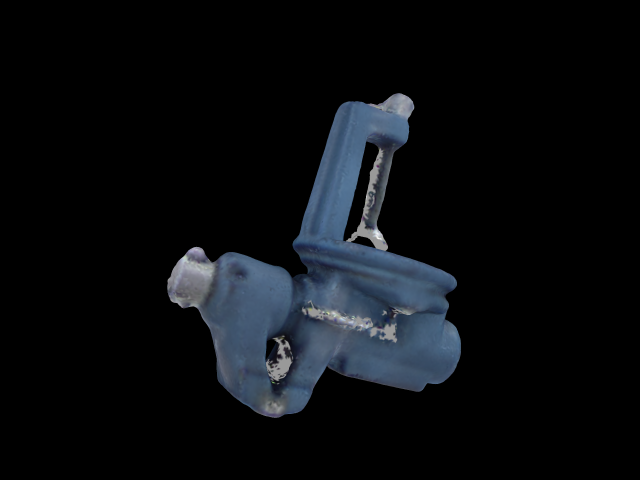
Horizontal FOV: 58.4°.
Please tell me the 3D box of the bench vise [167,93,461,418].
[{"bbox_3d":[0.012,0.001,0.391,0.208,0.220,0.121,0,0,-43],"label":"bench vise"}]
